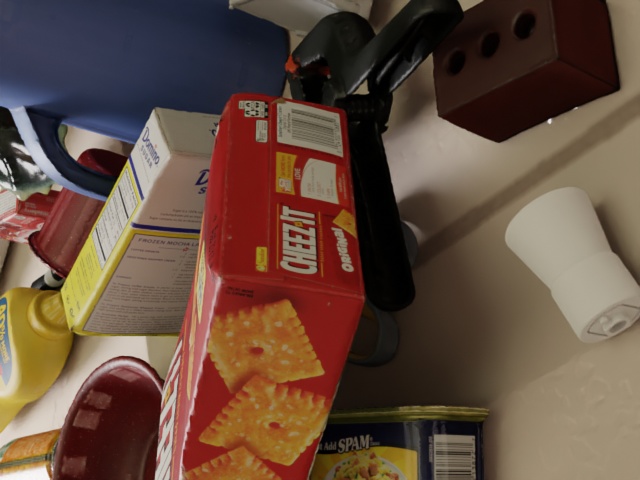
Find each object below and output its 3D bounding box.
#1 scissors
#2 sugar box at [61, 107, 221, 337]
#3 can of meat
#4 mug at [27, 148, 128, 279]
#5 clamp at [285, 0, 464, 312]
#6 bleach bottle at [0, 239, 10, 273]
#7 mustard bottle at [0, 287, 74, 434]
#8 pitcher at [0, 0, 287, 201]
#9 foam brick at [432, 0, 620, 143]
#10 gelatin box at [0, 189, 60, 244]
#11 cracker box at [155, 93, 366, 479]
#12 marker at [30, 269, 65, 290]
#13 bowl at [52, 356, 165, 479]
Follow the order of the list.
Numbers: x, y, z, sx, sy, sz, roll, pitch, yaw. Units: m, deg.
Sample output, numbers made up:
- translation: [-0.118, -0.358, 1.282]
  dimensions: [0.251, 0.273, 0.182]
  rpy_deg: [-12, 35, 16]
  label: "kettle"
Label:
- translation: [-0.004, 0.001, 0.660]
  dimensions: [0.202, 0.016, 0.096]
  rpy_deg: [46, 113, 46]
  label: "scissors"
- translation: [-0.094, -0.005, 0.686]
  dimensions: [0.176, 0.093, 0.048]
  rpy_deg: [-56, 45, 35]
  label: "sugar box"
- translation: [0.037, 0.128, 0.542]
  dimensions: [0.102, 0.057, 0.084]
  rpy_deg: [-14, 71, 49]
  label: "can of meat"
- translation: [-0.155, -0.011, 0.779]
  dimensions: [0.081, 0.093, 0.117]
  rpy_deg: [-60, 14, 13]
  label: "mug"
- translation: [0.023, -0.082, 0.595]
  dimensions: [0.210, 0.036, 0.165]
  rpy_deg: [-118, 34, -55]
  label: "clamp"
- translation: [-0.358, 0.076, 1.028]
  dimensions: [0.103, 0.067, 0.251]
  rpy_deg: [21, 99, 51]
  label: "bleach bottle"
- translation: [-0.259, 0.095, 0.906]
  dimensions: [0.192, 0.058, 0.096]
  rpy_deg: [-38, 52, 37]
  label: "mustard bottle"
- translation: [-0.149, -0.121, 0.691]
  dimensions: [0.145, 0.242, 0.149]
  rpy_deg: [-50, 53, 28]
  label: "pitcher"
- translation: [0.100, -0.090, 0.532]
  dimensions: [0.078, 0.051, 0.053]
  rpy_deg: [-24, 62, 45]
  label: "foam brick"
- translation: [-0.242, -0.019, 0.906]
  dimensions: [0.089, 0.073, 0.030]
  rpy_deg: [-15, 69, 46]
  label: "gelatin box"
- translation: [-0.039, 0.055, 0.554]
  dimensions: [0.164, 0.072, 0.214]
  rpy_deg: [-93, 16, -54]
  label: "cracker box"
- translation: [-0.210, 0.020, 0.898]
  dimensions: [0.121, 0.020, 0.020]
  rpy_deg: [-34, 55, 40]
  label: "marker"
- translation: [-0.120, 0.161, 0.721]
  dimensions: [0.162, 0.055, 0.162]
  rpy_deg: [-18, 66, 46]
  label: "bowl"
